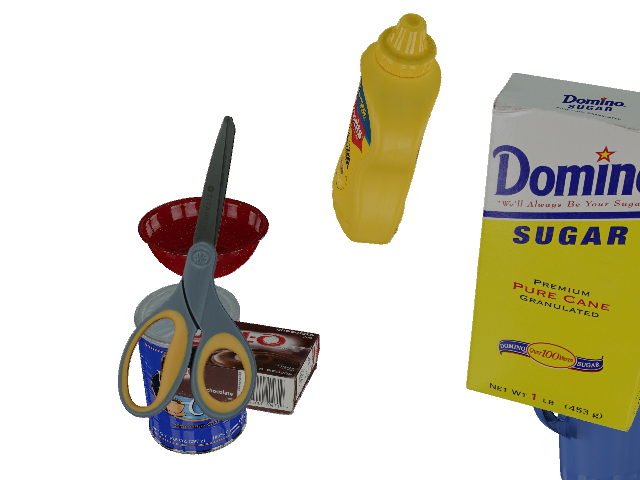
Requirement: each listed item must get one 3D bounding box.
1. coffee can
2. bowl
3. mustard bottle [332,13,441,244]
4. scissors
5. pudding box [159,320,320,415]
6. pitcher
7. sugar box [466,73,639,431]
[{"bbox_3d":[-0.128,0.127,1.069,0.103,0.140,0.103,-1,32,0],"label":"coffee can"},{"bbox_3d":[-0.145,0.003,1.331,0.162,0.055,0.162,1,28,-1],"label":"bowl"},{"bbox_3d":[0.050,-0.088,0.785,0.058,0.096,0.192,6,-37,-5],"label":"mustard bottle"},{"bbox_3d":[-0.062,0.027,0.686,0.096,0.201,0.016,25,-9,4],"label":"scissors"},{"bbox_3d":[-0.065,0.100,0.880,0.113,0.039,0.090,10,21,10],"label":"pudding box"},{"bbox_3d":[0.341,0.189,1.306,0.149,0.243,0.144,4,14,22],"label":"pitcher"},{"bbox_3d":[0.129,0.009,0.546,0.093,0.176,0.048,12,36,20],"label":"sugar box"}]
